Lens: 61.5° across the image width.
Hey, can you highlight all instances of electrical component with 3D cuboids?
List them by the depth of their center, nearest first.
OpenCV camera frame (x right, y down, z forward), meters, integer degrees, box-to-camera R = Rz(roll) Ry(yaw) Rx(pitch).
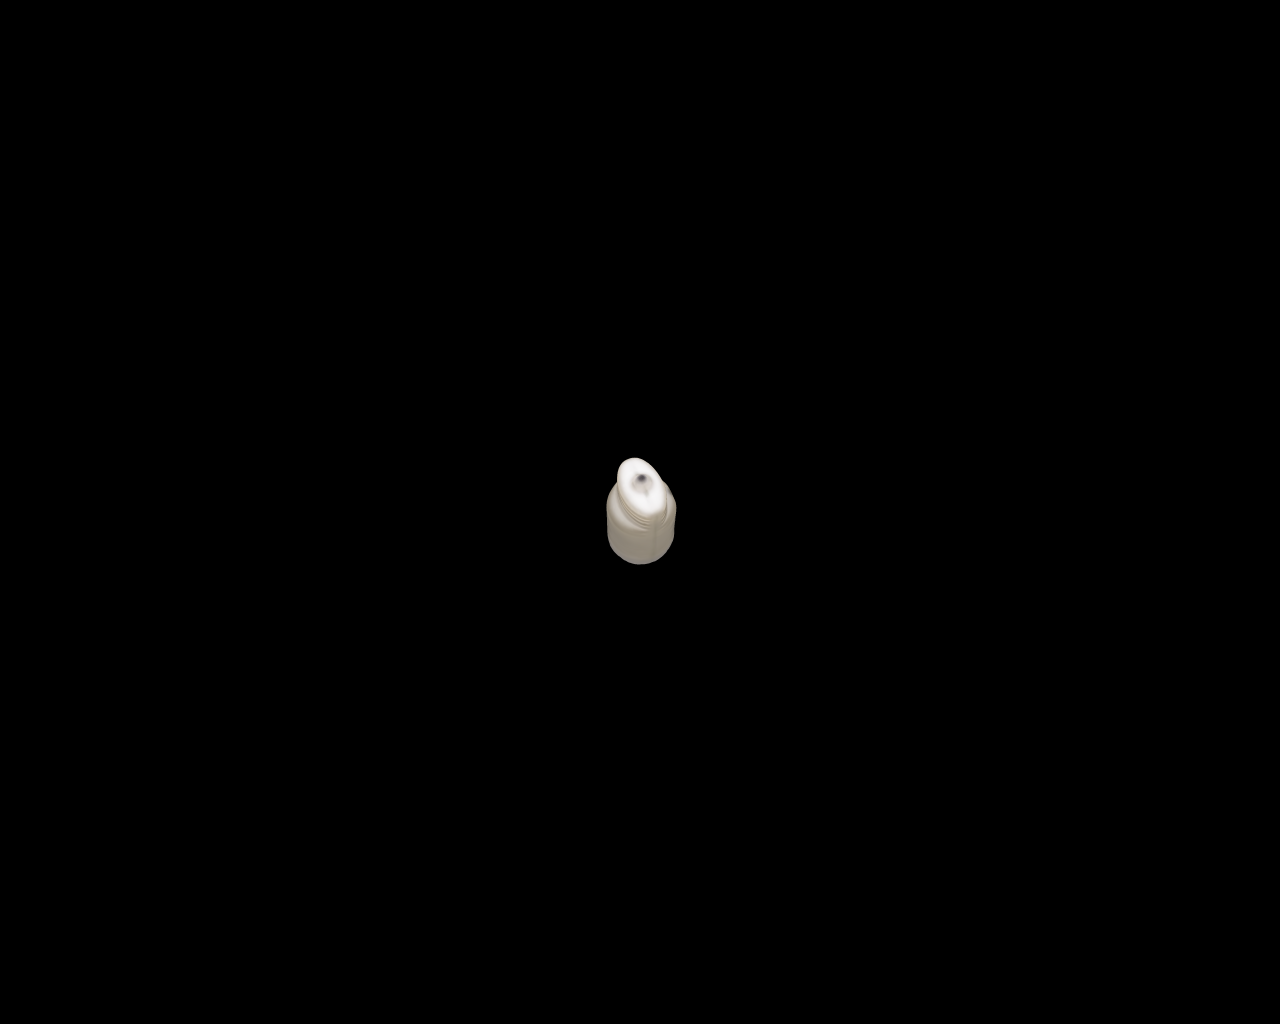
[{"bbox_3d":[0.001,-0.003,0.650,0.043,0.043,0.080,0,-26,0],"label":"electrical component"}]
